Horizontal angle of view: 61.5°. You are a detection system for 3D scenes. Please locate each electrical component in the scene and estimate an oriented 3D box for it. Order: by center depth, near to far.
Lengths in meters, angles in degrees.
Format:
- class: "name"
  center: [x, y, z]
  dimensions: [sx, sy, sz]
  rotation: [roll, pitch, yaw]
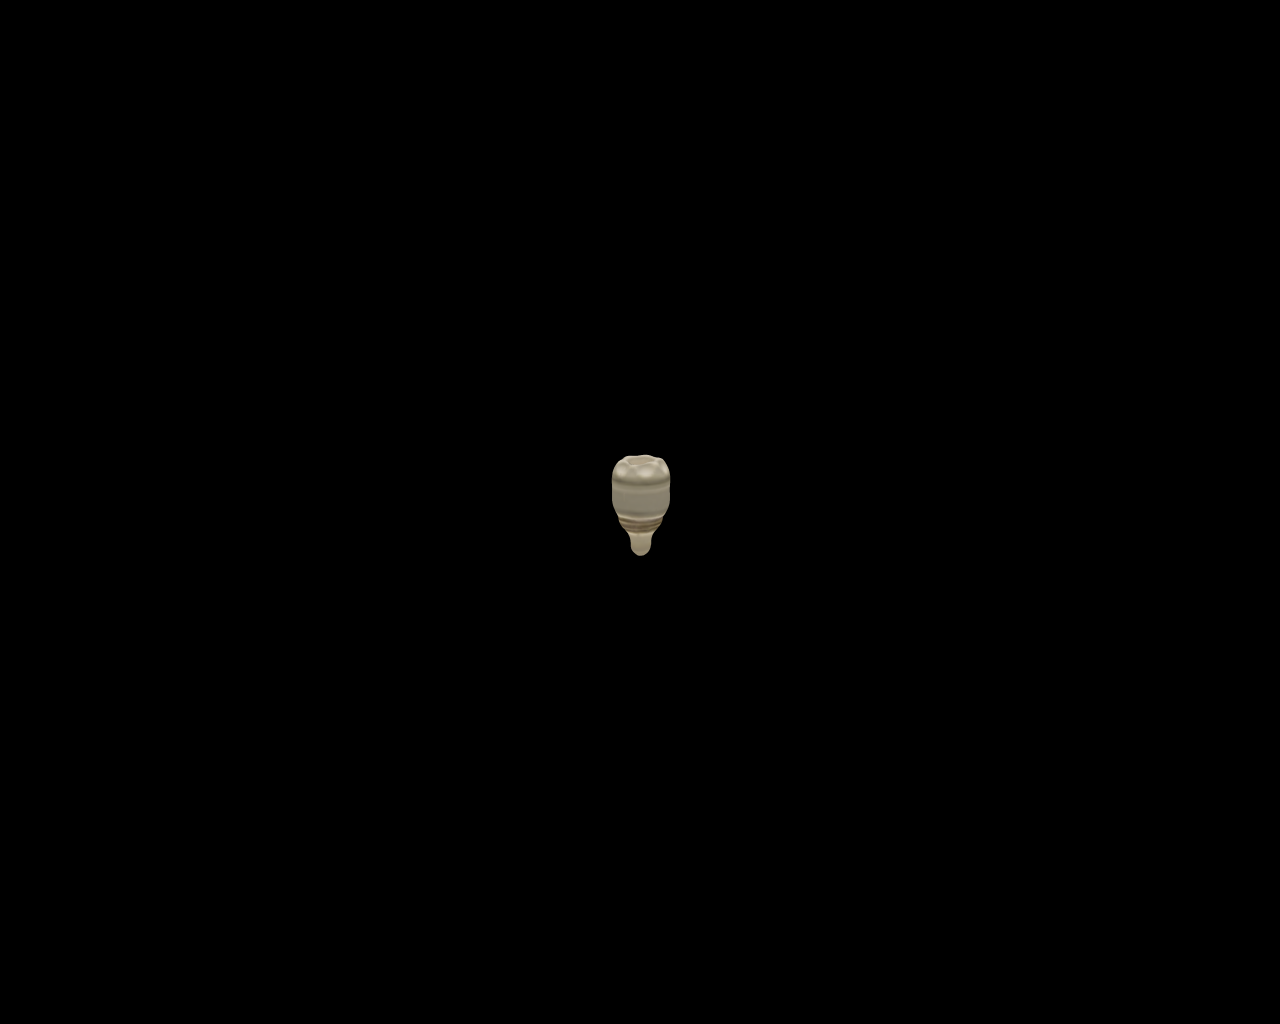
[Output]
- class: "electrical component"
  center: [0.001, -0.003, 0.650]
  dimensions: [0.035, 0.061, 0.035]
  rotation: [0, 15, 0]
